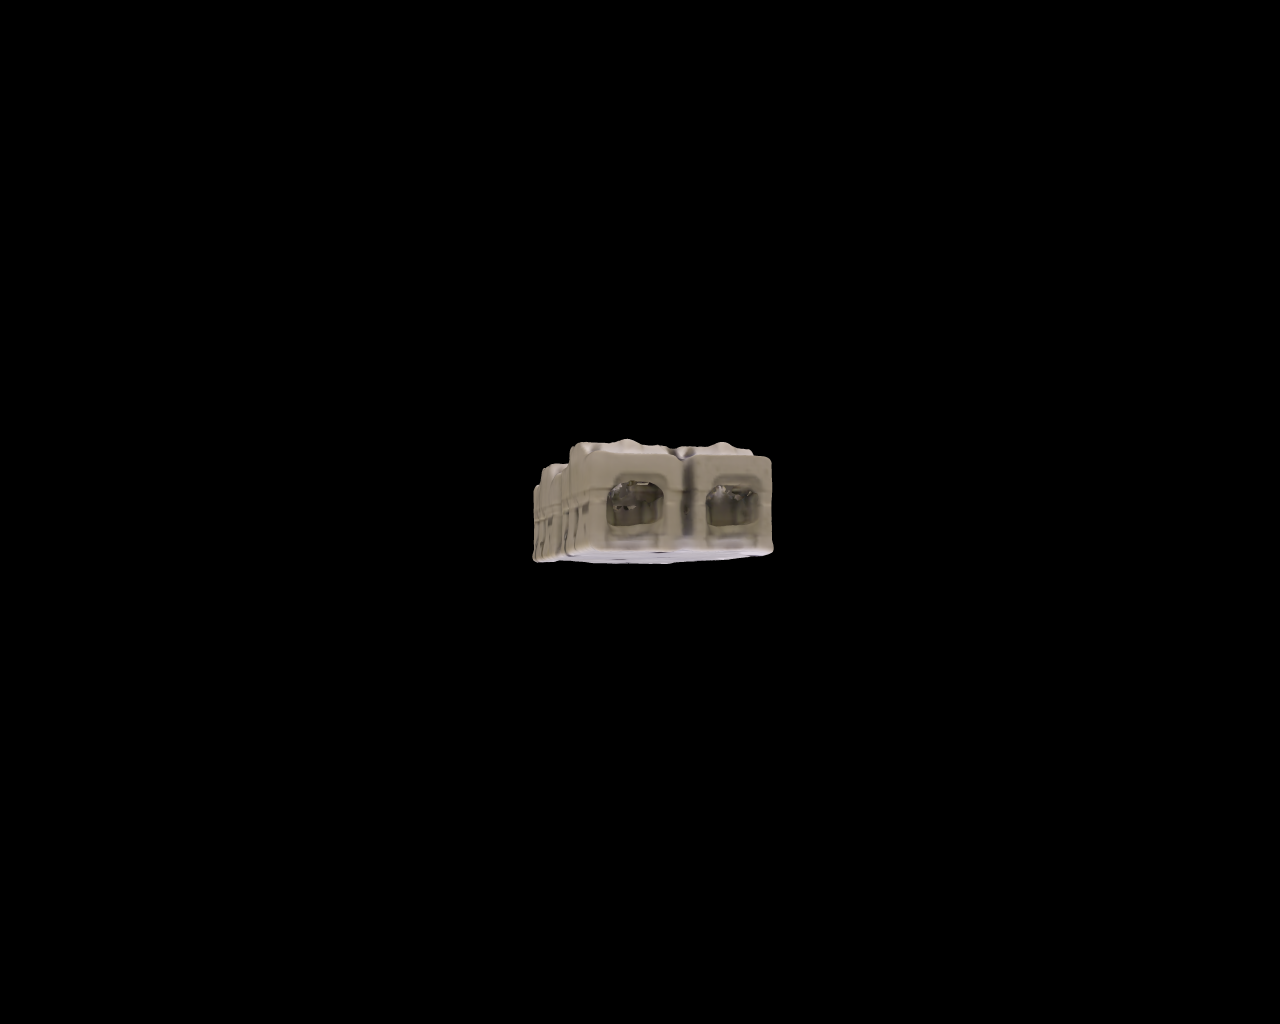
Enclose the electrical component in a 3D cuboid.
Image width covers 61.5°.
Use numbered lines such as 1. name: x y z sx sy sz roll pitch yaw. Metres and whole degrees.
1. electrical component: 0.001 -0.003 0.650 0.105 0.060 0.186 1 -5 -15
